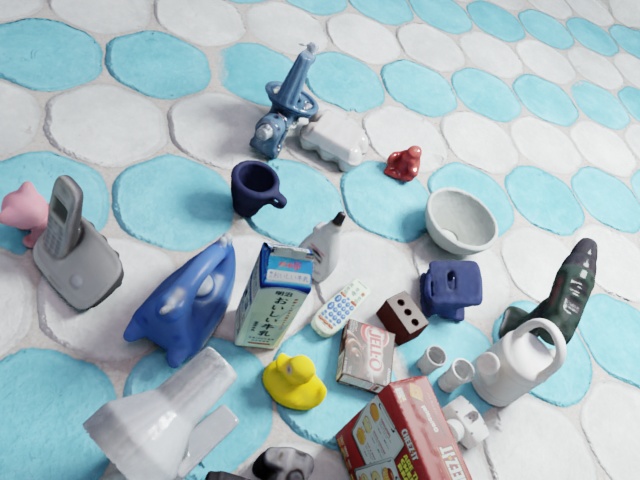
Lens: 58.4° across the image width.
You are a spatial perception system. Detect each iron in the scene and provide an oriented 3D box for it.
[{"bbox_3d":[-0.190,0.064,0.902,0.118,0.141,0.258,30,49,1],"label":"iron"}]

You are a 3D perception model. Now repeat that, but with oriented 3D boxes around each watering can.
[{"bbox_3d":[0.344,0.209,0.985,0.173,0.194,0.100,-26,68,-36],"label":"watering can"}]

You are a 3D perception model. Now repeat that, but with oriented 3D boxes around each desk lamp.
[{"bbox_3d":[-0.189,0.231,0.728,0.118,0.213,0.204,42,50,11],"label":"desk lamp"}]

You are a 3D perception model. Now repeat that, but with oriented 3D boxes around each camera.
[{"bbox_3d":[-0.088,0.340,0.763,0.137,0.100,0.143,21,49,-7],"label":"camera"}]

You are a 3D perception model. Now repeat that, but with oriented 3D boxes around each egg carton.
[{"bbox_3d":[0.032,-0.220,1.260,0.150,0.069,0.107,28,49,-1],"label":"egg carton"}]

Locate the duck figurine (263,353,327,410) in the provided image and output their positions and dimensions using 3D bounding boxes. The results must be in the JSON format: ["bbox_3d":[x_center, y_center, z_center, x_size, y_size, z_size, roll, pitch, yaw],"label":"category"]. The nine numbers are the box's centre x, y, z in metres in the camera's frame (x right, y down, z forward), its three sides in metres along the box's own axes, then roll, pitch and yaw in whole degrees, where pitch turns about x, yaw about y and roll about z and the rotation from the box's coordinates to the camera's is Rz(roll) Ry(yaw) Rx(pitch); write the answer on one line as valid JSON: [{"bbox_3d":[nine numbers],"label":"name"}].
[{"bbox_3d":[-0.032,0.214,0.892,0.104,0.086,0.077,30,49,1],"label":"duck figurine"}]

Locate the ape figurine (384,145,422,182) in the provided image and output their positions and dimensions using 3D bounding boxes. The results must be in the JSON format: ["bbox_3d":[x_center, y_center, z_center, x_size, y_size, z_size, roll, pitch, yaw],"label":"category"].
[{"bbox_3d":[0.196,-0.177,1.282,0.076,0.092,0.077,-18,63,-32],"label":"ape figurine"}]

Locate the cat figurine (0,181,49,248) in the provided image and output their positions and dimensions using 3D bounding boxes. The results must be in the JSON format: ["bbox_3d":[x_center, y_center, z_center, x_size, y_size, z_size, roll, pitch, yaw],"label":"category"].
[{"bbox_3d":[-0.436,-0.047,0.896,0.128,0.117,0.067,-17,63,-32],"label":"cat figurine"}]

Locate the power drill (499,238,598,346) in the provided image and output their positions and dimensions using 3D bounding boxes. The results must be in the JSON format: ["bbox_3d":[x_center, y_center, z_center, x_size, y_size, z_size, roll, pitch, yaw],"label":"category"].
[{"bbox_3d":[0.433,0.121,1.081,0.075,0.208,0.230,31,49,2],"label":"power drill"}]

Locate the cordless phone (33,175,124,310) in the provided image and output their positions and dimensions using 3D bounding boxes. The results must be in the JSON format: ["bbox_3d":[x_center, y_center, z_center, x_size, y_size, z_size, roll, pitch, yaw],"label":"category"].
[{"bbox_3d":[-0.355,0.004,0.848,0.147,0.185,0.094,42,50,11],"label":"cordless phone"}]

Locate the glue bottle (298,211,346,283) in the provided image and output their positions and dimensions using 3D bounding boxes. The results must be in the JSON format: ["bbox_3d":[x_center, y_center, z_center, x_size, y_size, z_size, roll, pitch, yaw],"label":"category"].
[{"bbox_3d":[0.009,0.004,1.012,0.078,0.173,0.037,40,50,9],"label":"glue bottle"}]

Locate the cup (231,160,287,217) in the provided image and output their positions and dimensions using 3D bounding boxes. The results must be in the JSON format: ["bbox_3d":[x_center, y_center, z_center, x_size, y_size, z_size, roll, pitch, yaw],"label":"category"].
[{"bbox_3d":[-0.118,-0.080,1.073,0.117,0.095,0.092,35,49,5],"label":"cup"}]

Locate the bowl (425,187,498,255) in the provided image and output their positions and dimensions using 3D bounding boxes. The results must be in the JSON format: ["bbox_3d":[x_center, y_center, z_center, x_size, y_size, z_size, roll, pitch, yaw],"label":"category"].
[{"bbox_3d":[0.288,-0.027,1.219,0.168,0.074,0.167,12,51,-15],"label":"bowl"}]

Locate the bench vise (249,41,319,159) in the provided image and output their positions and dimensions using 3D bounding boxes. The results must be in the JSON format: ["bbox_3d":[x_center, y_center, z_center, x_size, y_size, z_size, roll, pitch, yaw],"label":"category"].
[{"bbox_3d":[-0.056,-0.281,1.169,0.122,0.219,0.207,16,50,-11],"label":"bench vise"}]

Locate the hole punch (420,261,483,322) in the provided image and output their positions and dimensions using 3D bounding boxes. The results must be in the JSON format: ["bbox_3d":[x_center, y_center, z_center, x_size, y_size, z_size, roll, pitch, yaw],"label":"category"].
[{"bbox_3d":[0.251,0.092,1.102,0.101,0.091,0.108,15,50,-12],"label":"hole punch"}]
